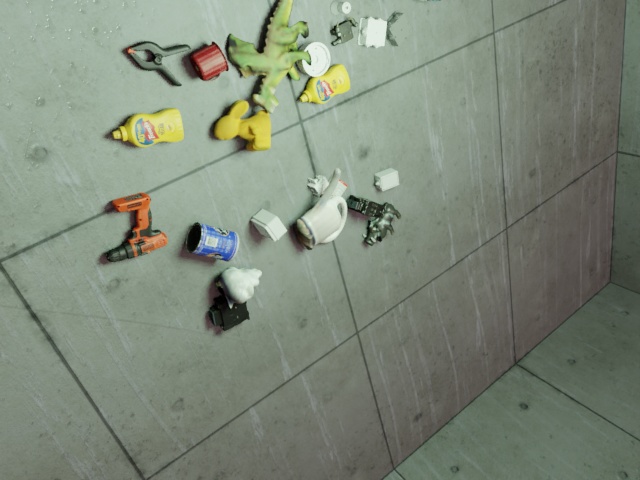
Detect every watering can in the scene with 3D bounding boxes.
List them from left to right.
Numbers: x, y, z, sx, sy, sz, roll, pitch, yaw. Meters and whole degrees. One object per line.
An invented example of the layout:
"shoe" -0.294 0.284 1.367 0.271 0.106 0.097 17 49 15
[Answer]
"watering can" 0.006 -0.094 1.865 0.227 0.105 0.339 -36 146 -21

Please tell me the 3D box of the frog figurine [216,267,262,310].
"frog figurine" -0.266 0.144 1.768 0.161 0.139 0.120 -28 139 -22

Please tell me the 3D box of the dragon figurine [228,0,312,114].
"dragon figurine" -0.163 -0.598 1.581 0.244 0.123 0.406 -15 104 -23
